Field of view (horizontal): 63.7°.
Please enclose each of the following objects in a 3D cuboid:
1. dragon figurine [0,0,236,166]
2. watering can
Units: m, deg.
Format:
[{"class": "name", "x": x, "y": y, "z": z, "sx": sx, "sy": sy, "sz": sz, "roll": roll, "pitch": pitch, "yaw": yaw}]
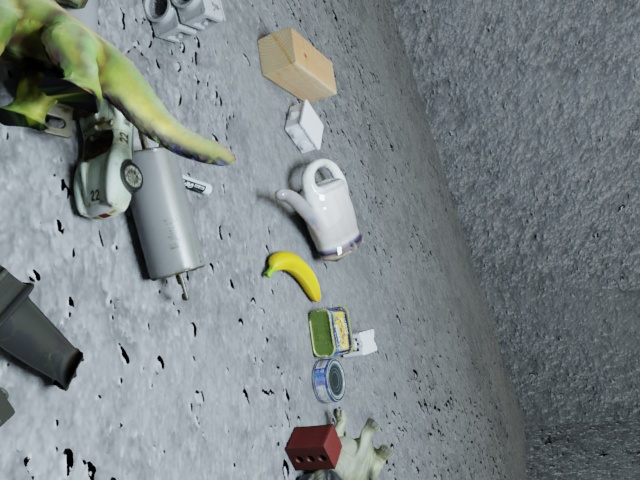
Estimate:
[{"class": "dragon figurine", "x": -0.269, "y": -0.230, "z": 0.536, "sx": 0.408, "sy": 0.120, "sz": 0.248, "roll": 18, "pitch": 58, "yaw": -29}, {"class": "watering can", "x": 0.003, "y": -0.056, "z": 1.108, "sx": 0.352, "sy": 0.103, "sz": 0.222, "roll": -41, "pitch": 115, "yaw": -63}]
